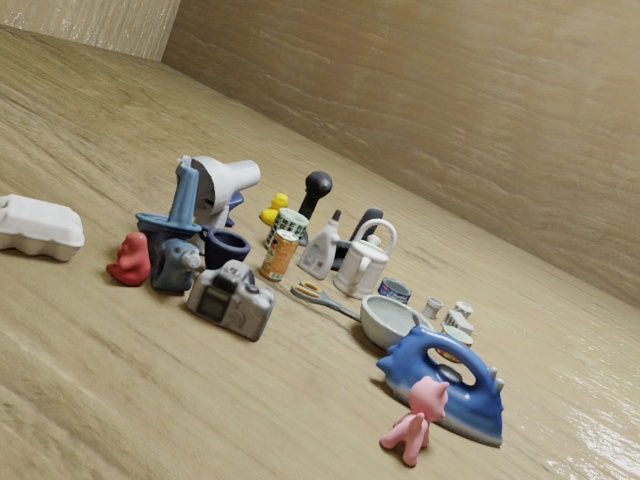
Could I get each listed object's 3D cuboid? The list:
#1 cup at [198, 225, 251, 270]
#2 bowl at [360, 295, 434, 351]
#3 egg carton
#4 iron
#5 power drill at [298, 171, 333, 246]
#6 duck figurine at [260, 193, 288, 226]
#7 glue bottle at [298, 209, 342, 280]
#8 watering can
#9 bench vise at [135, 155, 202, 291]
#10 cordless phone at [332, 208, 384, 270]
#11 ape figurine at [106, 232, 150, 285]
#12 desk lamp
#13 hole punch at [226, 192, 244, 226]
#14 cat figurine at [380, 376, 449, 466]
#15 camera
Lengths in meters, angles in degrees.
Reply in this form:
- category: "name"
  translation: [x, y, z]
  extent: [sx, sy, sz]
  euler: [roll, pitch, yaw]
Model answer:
- category: "cup"
  translation: [-0.205, 0.031, 1.134]
  extent: [0.117, 0.095, 0.092]
  euler: [30, 18, 16]
- category: "bowl"
  translation: [0.149, 0.187, 1.193]
  extent: [0.167, 0.075, 0.167]
  euler: [23, 17, -7]
- category: "egg carton"
  translation: [-0.474, -0.020, 0.957]
  extent: [0.151, 0.069, 0.107]
  euler: [14, 20, -32]
- category: "iron"
  translation: [0.239, 0.246, 1.029]
  extent: [0.258, 0.141, 0.119]
  euler: [29, 18, 14]
- category: "power drill"
  translation: [-0.026, -0.095, 1.556]
  extent: [0.076, 0.208, 0.229]
  euler: [21, 17, -11]
- category: "duck figurine"
  translation: [-0.120, -0.089, 1.618]
  extent: [0.078, 0.086, 0.104]
  euler: [20, 18, -14]
- category: "glue bottle"
  translation: [0.013, 0.005, 1.376]
  extent: [0.078, 0.173, 0.037]
  euler: [32, 19, 24]
- category: "watering can"
  translation: [0.114, 0.036, 1.389]
  extent: [0.101, 0.194, 0.172]
  euler: [19, 18, -18]
- category: "bench vise"
  translation: [-0.247, -0.029, 1.040]
  extent: [0.206, 0.220, 0.122]
  euler: [35, 20, 29]
- category: "cordless phone"
  translation: [0.078, -0.013, 1.499]
  extent: [0.148, 0.185, 0.094]
  euler: [12, 21, -36]
- category: "ape figurine"
  translation: [-0.324, 0.027, 0.985]
  extent: [0.076, 0.092, 0.078]
  euler: [24, 17, -2]
- category: "desk lamp"
  translation: [-0.219, -0.076, 1.228]
  extent: [0.117, 0.213, 0.204]
  euler: [33, 19, 26]
- category: "hole punch"
  translation: [-0.258, -0.094, 1.437]
  extent: [0.101, 0.091, 0.108]
  euler: [7, 25, -45]
- category: "cat figurine"
  translation: [0.160, 0.268, 0.895]
  extent: [0.067, 0.118, 0.128]
  euler: [30, 18, 17]
- category: "camera"
  translation: [-0.144, 0.090, 1.032]
  extent: [0.143, 0.101, 0.137]
  euler: [25, 17, 1]
